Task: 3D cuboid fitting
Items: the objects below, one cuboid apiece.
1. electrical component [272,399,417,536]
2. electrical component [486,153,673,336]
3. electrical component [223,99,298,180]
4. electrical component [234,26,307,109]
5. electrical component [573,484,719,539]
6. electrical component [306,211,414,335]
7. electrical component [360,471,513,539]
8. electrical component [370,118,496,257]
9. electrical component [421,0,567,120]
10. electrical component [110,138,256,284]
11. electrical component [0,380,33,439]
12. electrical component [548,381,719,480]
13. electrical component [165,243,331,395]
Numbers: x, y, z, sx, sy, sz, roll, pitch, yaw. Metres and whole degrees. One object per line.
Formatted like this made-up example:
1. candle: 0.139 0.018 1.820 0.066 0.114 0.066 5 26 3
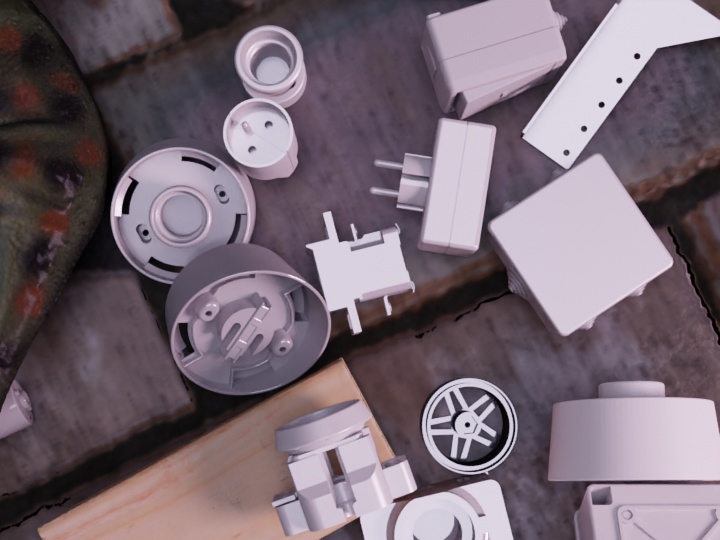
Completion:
1. electrical component: -0.015 0.108 0.606 0.078 0.058 0.057 -20 89 -1
2. electrical component: 0.142 -0.015 0.712 0.100 0.048 0.099 -33 85 -3
3. electrical component: -0.063 -0.082 0.702 0.043 0.081 0.043 0 86 0
4. electrical component: -0.059 -0.134 0.720 0.045 0.055 0.045 0 85 0
5. electrical component: 0.195 0.192 0.667 0.109 0.056 0.108 0 52 0
6. electrical component: 0.000 0.000 0.715 0.064 0.042 0.081 -15 86 -5
7. electrical component: 0.060 0.214 0.685 0.089 0.061 0.150 -13 85 -1
8. electrical component: 0.045 -0.057 0.717 0.076 0.047 0.083 9 85 1
9. electrical component: 0.095 -0.145 0.717 0.096 0.061 0.061 -17 85 -2
10. electrical component: -0.119 -0.039 0.720 0.099 0.064 0.099 -1 97 -6
11. electrical component: -0.250 0.098 0.708 0.065 0.044 0.044 -24 85 -7
12. electrical component: 0.172 0.101 0.675 0.108 0.108 0.060 0 79 0
13. electrical component: -0.074 0.033 0.685 0.099 0.064 0.099 -9 118 -18
